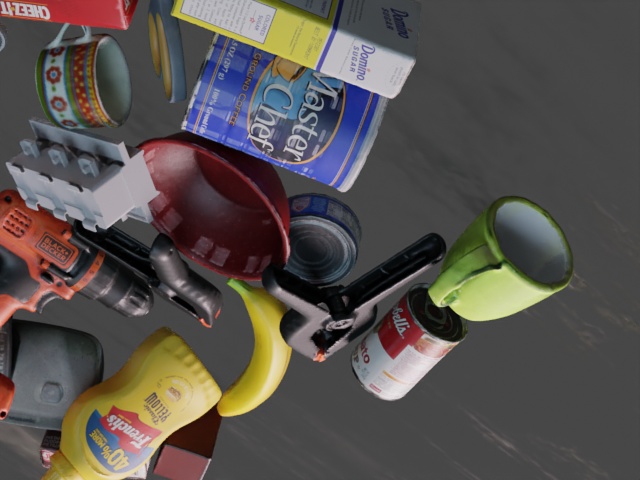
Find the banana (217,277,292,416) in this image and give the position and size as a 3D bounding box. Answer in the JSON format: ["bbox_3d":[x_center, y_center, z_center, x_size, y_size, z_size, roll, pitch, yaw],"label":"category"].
[{"bbox_3d":[-0.063,0.114,1.069,0.070,0.037,0.198,21,129,15],"label":"banana"}]

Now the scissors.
[{"bbox_3d":[-0.126,-0.207,0.824,0.016,0.096,0.202,-9,99,-17],"label":"scissors"}]

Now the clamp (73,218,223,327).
[{"bbox_3d":[-0.137,0.031,0.978,0.120,0.039,0.171,18,163,48],"label":"clamp"}]

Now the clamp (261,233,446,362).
[{"bbox_3d":[0.024,0.057,0.972,0.164,0.036,0.210,-12,155,-11],"label":"clamp"}]

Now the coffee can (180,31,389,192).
[{"bbox_3d":[-0.027,-0.110,0.840,0.140,0.102,0.103,21,128,-7],"label":"coffee can"}]

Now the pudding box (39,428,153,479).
[{"bbox_3d":[-0.229,0.203,1.130,0.113,0.090,0.039,8,132,2],"label":"pudding box"}]

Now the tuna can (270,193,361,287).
[{"bbox_3d":[-0.006,0.001,0.969,0.086,0.033,0.086,5,129,6],"label":"tuna can"}]

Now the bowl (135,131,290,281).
[{"bbox_3d":[-0.084,-0.040,0.915,0.162,0.055,0.162,23,144,17],"label":"bowl"}]

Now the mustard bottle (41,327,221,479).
[{"bbox_3d":[-0.196,0.180,1.055,0.191,0.058,0.096,-40,120,-16],"label":"mustard bottle"}]

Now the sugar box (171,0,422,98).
[{"bbox_3d":[-0.014,-0.171,0.795,0.176,0.093,0.048,22,128,-8],"label":"sugar box"}]

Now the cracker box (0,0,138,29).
[{"bbox_3d":[-0.219,-0.260,0.752,0.164,0.072,0.214,7,141,5],"label":"cracker box"}]

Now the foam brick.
[{"bbox_3d":[-0.138,0.210,1.129,0.051,0.078,0.053,20,126,-7],"label":"foam brick"}]

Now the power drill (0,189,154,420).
[{"bbox_3d":[-0.271,0.071,0.999,0.184,0.057,0.187,38,85,-25],"label":"power drill"}]

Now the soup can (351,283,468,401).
[{"bbox_3d":[0.083,0.098,1.009,0.068,0.068,0.102,29,128,-14],"label":"soup can"}]
